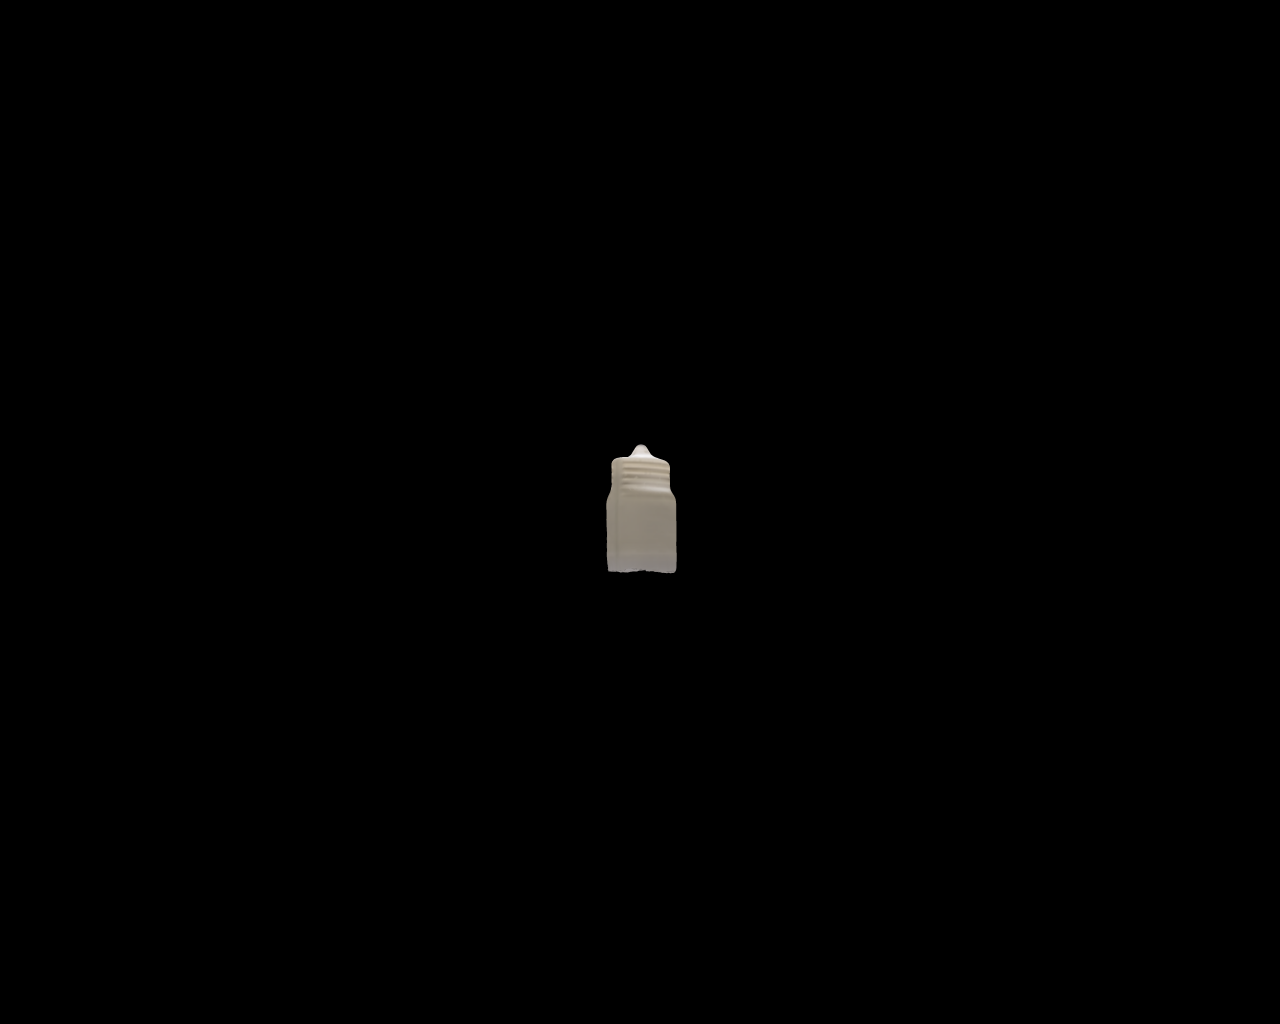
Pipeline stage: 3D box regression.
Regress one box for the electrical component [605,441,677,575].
[{"bbox_3d":[0.001,-0.003,0.650,0.043,0.081,0.043,0,-4,0],"label":"electrical component"}]
